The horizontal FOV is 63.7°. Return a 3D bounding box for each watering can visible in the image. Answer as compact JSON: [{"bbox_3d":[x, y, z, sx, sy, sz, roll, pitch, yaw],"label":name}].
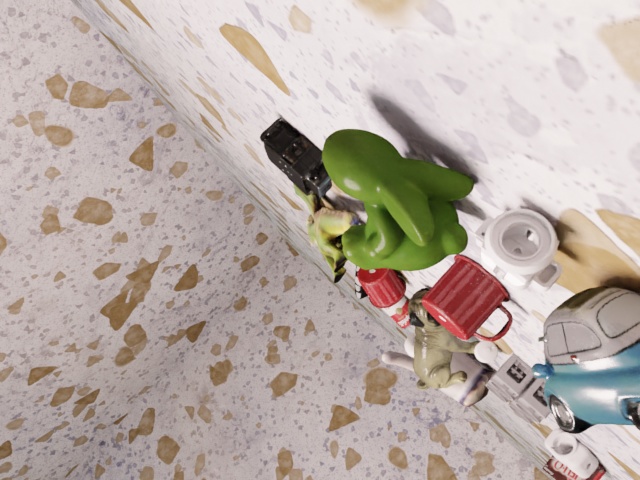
[{"bbox_3d":[0.287,0.307,1.226,0.227,0.103,0.348,36,-163,27],"label":"watering can"}]

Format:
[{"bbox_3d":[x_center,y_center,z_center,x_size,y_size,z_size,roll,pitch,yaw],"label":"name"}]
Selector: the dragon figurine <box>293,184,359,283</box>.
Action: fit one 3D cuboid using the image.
[{"bbox_3d":[0.003,-0.053,1.055,0.245,0.123,0.403,51,167,19],"label":"dragon figurine"}]
